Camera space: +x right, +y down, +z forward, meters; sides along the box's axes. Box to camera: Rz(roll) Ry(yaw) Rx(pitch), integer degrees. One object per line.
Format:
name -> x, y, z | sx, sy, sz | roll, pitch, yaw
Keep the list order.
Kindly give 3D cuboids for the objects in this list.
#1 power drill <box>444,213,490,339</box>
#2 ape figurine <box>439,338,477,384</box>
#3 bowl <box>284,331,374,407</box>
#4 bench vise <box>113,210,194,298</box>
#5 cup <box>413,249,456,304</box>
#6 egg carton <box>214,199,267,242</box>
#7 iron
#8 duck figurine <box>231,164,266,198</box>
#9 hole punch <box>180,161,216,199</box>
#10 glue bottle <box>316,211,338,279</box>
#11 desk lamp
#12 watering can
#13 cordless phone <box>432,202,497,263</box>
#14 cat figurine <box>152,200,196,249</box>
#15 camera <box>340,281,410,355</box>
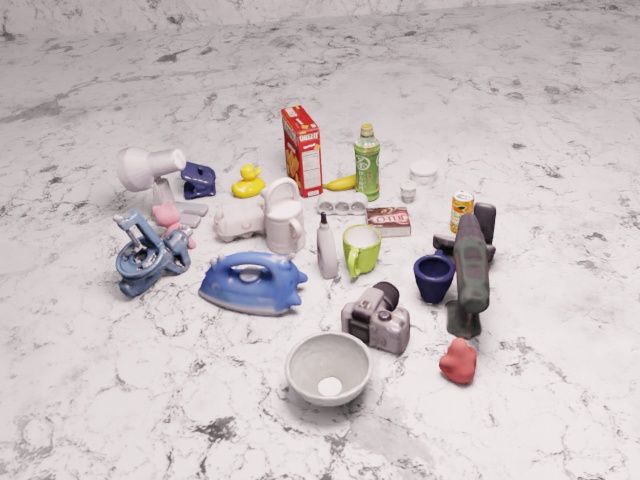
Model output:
power drill -> 0.302, 0.087, 1.177 | 0.075, 0.209, 0.229 | 1, 38, 6
ape figurine -> 0.267, 0.225, 1.098 | 0.078, 0.092, 0.076 | -5, 38, -1
bowl -> 0.019, 0.257, 1.092 | 0.167, 0.075, 0.167 | -2, 38, 2
bench vise -> -0.401, 0.002, 1.339 | 0.121, 0.220, 0.208 | 13, 41, 21
cup -> 0.254, 0.085, 1.277 | 0.091, 0.095, 0.118 | 9, 39, 16
egg carton -> -0.202, -0.051, 1.514 | 0.150, 0.069, 0.107 | -13, 39, -12
iron -> -0.163, 0.079, 1.284 | 0.258, 0.142, 0.118 | 2, 38, 8
duck figurine -> -0.211, -0.177, 1.664 | 0.105, 0.086, 0.077 | -25, 42, -25
hole punch -> -0.357, -0.185, 1.682 | 0.101, 0.091, 0.108 | -11, 38, -8
glue bottle -> 0.012, 0.005, 1.338 | 0.037, 0.173, 0.078 | -14, 39, -13
desk lamp -> -0.425, -0.152, 1.546 | 0.203, 0.214, 0.118 | 5, 39, 11
watering can -> -0.097, -0.071, 1.428 | 0.172, 0.194, 0.101 | 23, 45, 30
cordless phone -> 0.339, -0.022, 1.334 | 0.147, 0.185, 0.094 | 11, 40, 19
cat figurine -> -0.381, -0.044, 1.480 | 0.067, 0.118, 0.127 | -27, 43, -26
camera -> 0.131, 0.147, 1.204 | 0.142, 0.101, 0.137 | 16, 42, 24
